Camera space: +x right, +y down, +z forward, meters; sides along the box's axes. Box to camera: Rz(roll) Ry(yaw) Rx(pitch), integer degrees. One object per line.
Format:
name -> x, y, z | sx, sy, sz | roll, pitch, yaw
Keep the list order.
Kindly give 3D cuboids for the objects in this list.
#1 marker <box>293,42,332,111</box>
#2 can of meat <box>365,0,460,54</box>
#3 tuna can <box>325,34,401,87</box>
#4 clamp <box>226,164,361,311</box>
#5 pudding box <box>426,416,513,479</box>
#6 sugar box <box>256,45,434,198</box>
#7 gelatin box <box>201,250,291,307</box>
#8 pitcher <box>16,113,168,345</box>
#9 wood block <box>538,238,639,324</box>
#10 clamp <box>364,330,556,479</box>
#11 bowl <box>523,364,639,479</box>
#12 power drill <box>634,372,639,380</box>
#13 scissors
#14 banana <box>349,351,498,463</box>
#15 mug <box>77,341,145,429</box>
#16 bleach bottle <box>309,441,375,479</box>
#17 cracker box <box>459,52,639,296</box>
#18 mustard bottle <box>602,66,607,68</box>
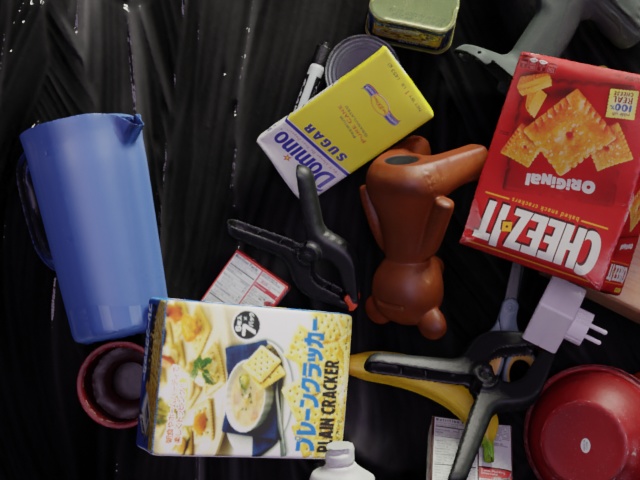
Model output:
marker -> -0.013, -0.169, 1.220 | 0.020, 0.020, 0.121 | 20, 87, 3
can of meat -> 0.103, -0.251, 1.190 | 0.102, 0.084, 0.057 | 12, 86, 3
tuna can -> 0.049, -0.188, 1.205 | 0.086, 0.033, 0.086 | 0, 96, 3
clamp -> -0.008, 0.001, 1.179 | 0.171, 0.039, 0.120 | 41, 119, -7
pudding box -> 0.160, 0.246, 1.144 | 0.090, 0.039, 0.113 | 6, 41, 3
sugar box -> 0.027, -0.125, 1.174 | 0.176, 0.048, 0.093 | -35, 100, 11
gelatin box -> -0.087, 0.067, 1.200 | 0.073, 0.030, 0.089 | 35, 88, 6
pitcher -> -0.247, -0.012, 1.172 | 0.144, 0.149, 0.243 | -11, 88, -14
wood block -> 0.355, 0.041, 1.156 | 0.206, 0.090, 0.091 | 27, 86, 4
clamp -> 0.162, 0.146, 1.136 | 0.209, 0.036, 0.165 | -30, 65, -26
bowl -> 0.286, 0.214, 1.130 | 0.162, 0.055, 0.162 | -2, 86, 29
power drill -> 0.430, 0.216, 1.158 | 0.187, 0.057, 0.184 | 3, 85, 0
scissors -> 0.226, 0.091, 1.194 | 0.096, 0.016, 0.202 | 28, 87, 2
banana -> 0.120, 0.164, 1.167 | 0.198, 0.069, 0.037 | 29, 131, 20
mug -> -0.201, 0.163, 1.170 | 0.117, 0.081, 0.093 | 28, 87, 4
bleach bottle -> 0.037, 0.338, 1.131 | 0.102, 0.068, 0.251 | -3, 98, 4
cracker box -> 0.252, -0.071, 1.082 | 0.164, 0.072, 0.214 | 20, 95, 34
mustard bottle -> 0.336, -0.116, 1.158 | 0.058, 0.096, 0.191 | -20, 56, 9
